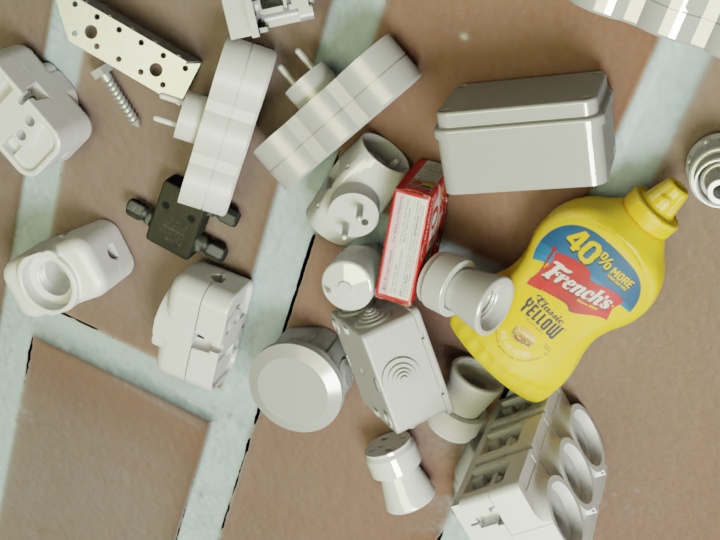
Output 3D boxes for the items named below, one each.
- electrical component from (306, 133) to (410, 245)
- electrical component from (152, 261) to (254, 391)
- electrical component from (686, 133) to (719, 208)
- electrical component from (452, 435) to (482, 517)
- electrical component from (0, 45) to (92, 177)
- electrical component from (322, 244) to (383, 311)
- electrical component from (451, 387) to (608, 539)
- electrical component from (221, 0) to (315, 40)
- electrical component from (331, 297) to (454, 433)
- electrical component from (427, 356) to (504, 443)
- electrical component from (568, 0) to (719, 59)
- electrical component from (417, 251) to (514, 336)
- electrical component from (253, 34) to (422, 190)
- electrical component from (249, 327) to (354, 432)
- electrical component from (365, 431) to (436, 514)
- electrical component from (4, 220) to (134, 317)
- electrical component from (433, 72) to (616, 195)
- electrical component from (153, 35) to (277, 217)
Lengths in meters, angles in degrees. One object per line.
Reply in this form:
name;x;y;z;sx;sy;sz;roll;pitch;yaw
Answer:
electrical component;-0.003;-0.050;0.790;0.043;0.079;0.077;31;120;-15
electrical component;-0.132;0.044;0.891;0.059;0.053;0.095;21;118;10
electrical component;0.238;-0.061;0.709;0.048;0.062;0.048;7;114;17
electrical component;0.095;0.170;0.872;0.040;0.040;0.078;26;118;7
electrical component;-0.265;-0.129;0.860;0.054;0.059;0.095;-37;97;29
electrical component;0.000;0.000;0.810;0.040;0.078;0.040;8;115;17
electrical component;0.133;0.158;0.791;0.062;0.150;0.089;-25;102;28
electrical component;-0.064;-0.191;0.757;0.064;0.081;0.042;-11;110;0
electrical component;0.022;0.068;0.821;0.048;0.100;0.099;-24;106;-12
electrical component;0.082;0.102;0.845;0.045;0.045;0.055;28;119;6
electrical component;0.205;-0.184;0.673;0.138;0.052;0.073;23;118;9
electrical component;0.074;0.015;0.761;0.055;0.045;0.045;27;121;34
electrical component;-0.029;-0.126;0.781;0.138;0.052;0.073;-37;97;28
electrical component;-0.046;0.087;0.880;0.080;0.051;0.080;7;114;17
electrical component;0.033;0.167;0.891;0.045;0.045;0.055;-16;106;25
electrical component;-0.249;0.001;0.910;0.095;0.059;0.053;-17;106;25
electrical component;0.113;-0.094;0.730;0.113;0.078;0.057;-2;114;20
electrical component;-0.117;-0.111;0.808;0.074;0.052;0.138;17;119;-9
